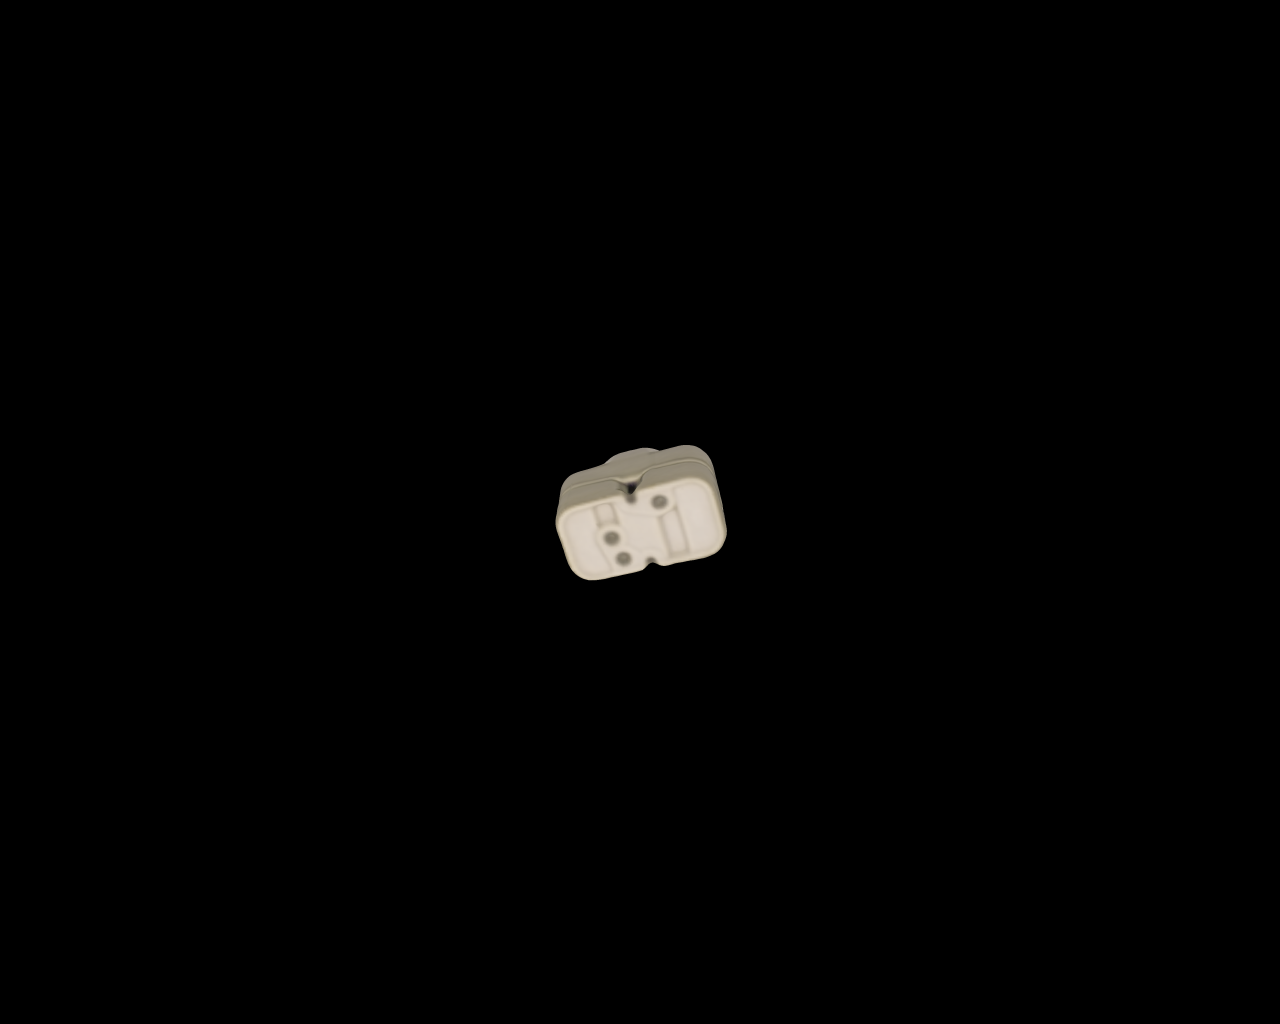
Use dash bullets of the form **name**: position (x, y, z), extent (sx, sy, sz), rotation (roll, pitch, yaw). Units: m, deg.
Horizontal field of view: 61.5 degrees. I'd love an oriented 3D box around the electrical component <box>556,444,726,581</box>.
- **electrical component**: position (0.001, -0.003, 0.650), extent (0.095, 0.053, 0.059), rotation (-14, 26, 7)
